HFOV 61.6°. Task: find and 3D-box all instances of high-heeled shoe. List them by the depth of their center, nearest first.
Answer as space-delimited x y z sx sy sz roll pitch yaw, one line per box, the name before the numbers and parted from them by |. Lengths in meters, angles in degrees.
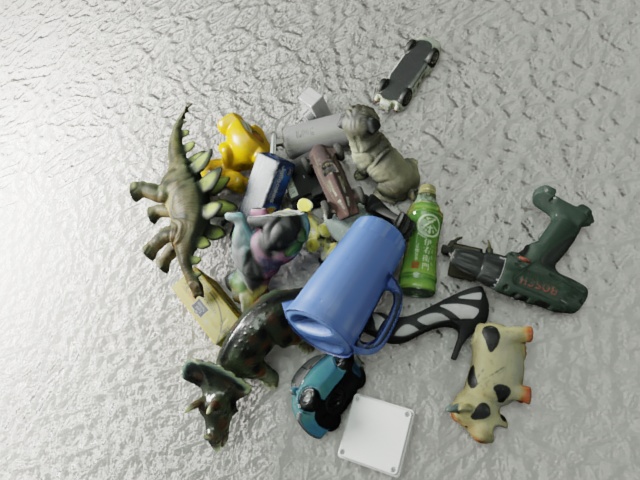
high-heeled shoe | 0.173 0.122 0.974 0.249 0.086 0.145 16 72 18

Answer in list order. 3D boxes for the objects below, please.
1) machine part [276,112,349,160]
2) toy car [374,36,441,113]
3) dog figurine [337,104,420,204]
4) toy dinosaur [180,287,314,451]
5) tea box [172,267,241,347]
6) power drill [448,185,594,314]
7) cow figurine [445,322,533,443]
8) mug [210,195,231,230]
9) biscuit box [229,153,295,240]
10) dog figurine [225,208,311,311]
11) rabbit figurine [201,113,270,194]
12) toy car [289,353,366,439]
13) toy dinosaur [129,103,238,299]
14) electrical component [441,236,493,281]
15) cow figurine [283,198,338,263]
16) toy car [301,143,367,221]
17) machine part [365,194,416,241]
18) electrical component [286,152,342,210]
machine part | 0.006 -0.232 1.191 0.243 0.079 0.079 -10 64 13
toy car | 0.198 -0.371 1.203 0.074 0.056 0.201 31 81 21
dog figurine | 0.123 -0.167 1.059 0.173 0.190 0.121 31 80 26
toy dinosaur | -0.104 0.173 0.982 0.131 0.192 0.405 33 82 26
tea box | -0.211 0.142 1.086 0.068 0.098 0.170 -45 59 -5
power drill | 0.368 0.008 0.937 0.232 0.086 0.207 29 69 11
cow figurine | 0.277 0.232 0.883 0.127 0.085 0.195 6 78 12
mug | -0.258 -0.059 1.204 0.107 0.080 0.109 38 81 23
biscuit box | -0.122 -0.081 1.132 0.063 0.059 0.202 28 105 27
dog figurine | -0.104 0.049 1.035 0.192 0.108 0.219 6 105 30
rabbit figurine | -0.194 -0.175 1.233 0.173 0.121 0.162 -36 69 17
toy car | 0.002 0.259 0.960 0.103 0.109 0.161 20 65 43
toy dinosaur | -0.286 -0.095 1.131 0.199 0.105 0.471 -20 65 1
electrical component | 0.277 0.035 1.001 0.102 0.045 0.078 7 97 24
cow figurine | -0.003 -0.001 1.092 0.068 0.098 0.167 -39 79 -5
toy car | 0.025 -0.121 1.070 0.089 0.053 0.202 -19 50 -2
machine part | 0.130 -0.046 1.036 0.039 0.084 0.139 -45 34 -3
electrical component | -0.012 -0.130 1.164 0.134 0.058 0.115 -24 63 7
